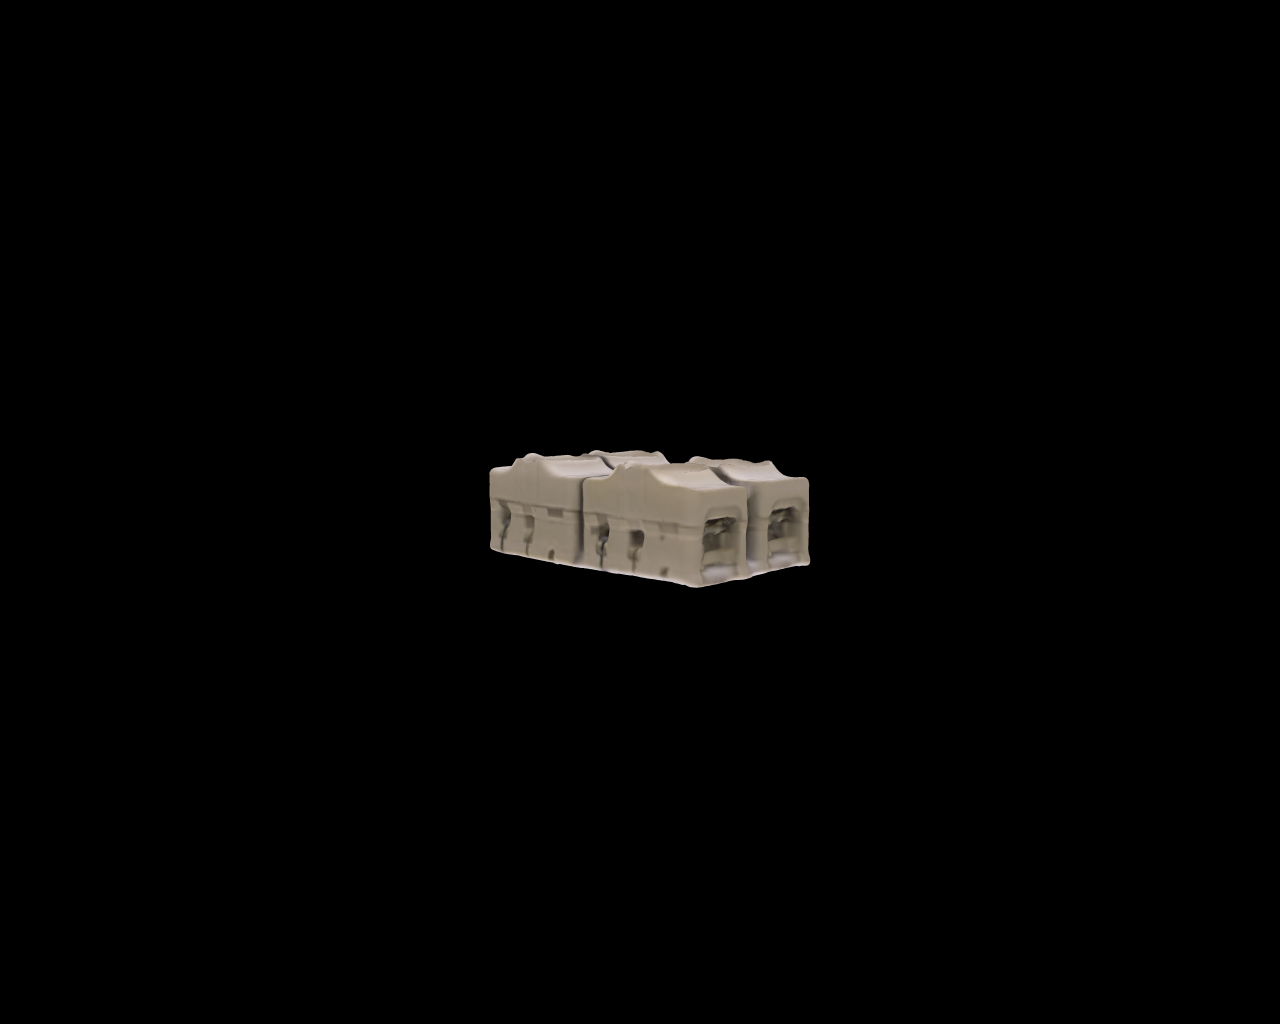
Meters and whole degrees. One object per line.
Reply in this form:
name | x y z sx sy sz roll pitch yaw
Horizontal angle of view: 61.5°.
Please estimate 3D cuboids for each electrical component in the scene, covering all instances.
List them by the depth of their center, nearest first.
electrical component | 0.001 -0.003 0.650 0.105 0.060 0.186 -6 9 -43
